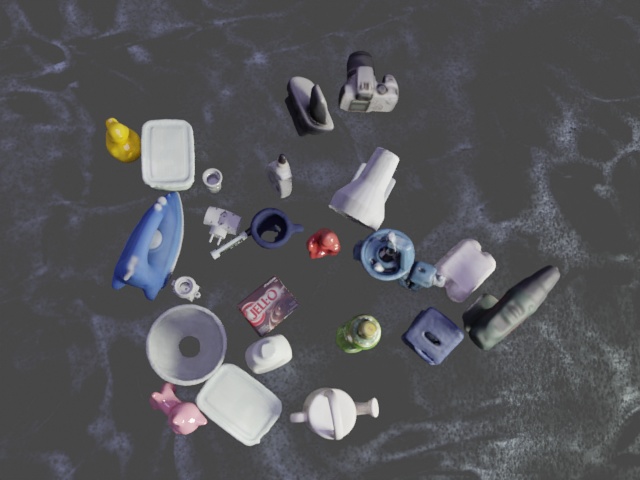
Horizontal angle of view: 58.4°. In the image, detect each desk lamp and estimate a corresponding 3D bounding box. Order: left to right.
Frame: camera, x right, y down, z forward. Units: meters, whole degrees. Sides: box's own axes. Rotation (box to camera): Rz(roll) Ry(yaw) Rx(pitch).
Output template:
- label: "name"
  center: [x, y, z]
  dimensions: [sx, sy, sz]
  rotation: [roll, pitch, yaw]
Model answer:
- label: "desk lamp"
  center: [0.104, -0.108, 1.283]
  dimensions: [0.118, 0.213, 0.203]
  rotation: [28, 74, 0]

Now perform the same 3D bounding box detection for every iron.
- label: "iron"
  center: [-0.363, -0.009, 1.233]
  dimensions: [0.118, 0.141, 0.258]
  rotation: [17, 74, -3]

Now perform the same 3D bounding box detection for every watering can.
- label: "watering can"
  center: [0.030, 0.351, 1.169]
  dimensions: [0.173, 0.194, 0.101]
  rotation: [-27, 81, -13]

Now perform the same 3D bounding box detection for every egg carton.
- label: "egg carton"
  center: [0.334, 0.069, 1.345]
  dimensions: [0.150, 0.069, 0.107]
  rotation: [-43, 85, -15]

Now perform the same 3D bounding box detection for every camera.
- label: "camera"
  center: [0.120, -0.398, 1.416]
  dimensions: [0.143, 0.100, 0.137]
  rotation: [1, 76, -7]

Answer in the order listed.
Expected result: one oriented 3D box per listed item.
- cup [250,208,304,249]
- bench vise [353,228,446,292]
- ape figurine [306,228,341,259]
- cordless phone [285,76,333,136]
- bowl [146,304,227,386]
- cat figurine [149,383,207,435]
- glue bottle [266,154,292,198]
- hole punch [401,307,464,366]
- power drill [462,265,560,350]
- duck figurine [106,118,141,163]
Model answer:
- label: "cup"
  center: [-0.099, -0.017, 1.295]
  dimensions: [0.118, 0.095, 0.092]
  rotation: [-1, 76, -8]
- label: "bench vise"
  center: [0.187, 0.032, 1.256]
  dimensions: [0.207, 0.219, 0.121]
  rotation: [8, 75, -5]
- label: "ape figurine"
  center: [0.012, 0.005, 1.306]
  dimensions: [0.078, 0.092, 0.076]
  rotation: [26, 74, 0]
- label: "cordless phone"
  center: [-0.019, -0.336, 1.338]
  dimensions: [0.094, 0.185, 0.147]
  rotation: [-25, 80, -12]
- label: "bowl"
  center: [-0.280, 0.224, 1.220]
  dimensions: [0.167, 0.074, 0.167]
  rotation: [2, 76, -7]
- label: "cat figurine"
  center: [-0.292, 0.349, 1.165]
  dimensions: [0.128, 0.117, 0.067]
  rotation: [38, 74, 3]
- label: "glue bottle"
  center: [-0.088, -0.155, 1.290]
  dimensions: [0.037, 0.173, 0.078]
  rotation: [-28, 81, -13]
- label: "hole punch"
  center: [0.252, 0.218, 1.286]
  dimensions: [0.108, 0.091, 0.101]
  rotation: [40, 75, 3]
- label: "power drill"
  center: [0.403, 0.152, 1.262]
  dimensions: [0.230, 0.208, 0.075]
  rotation: [-42, 84, -15]
- label: "duck figurine"
  center: [-0.453, -0.231, 1.304]
  dimensions: [0.077, 0.086, 0.104]
  rotation: [-32, 82, -14]
